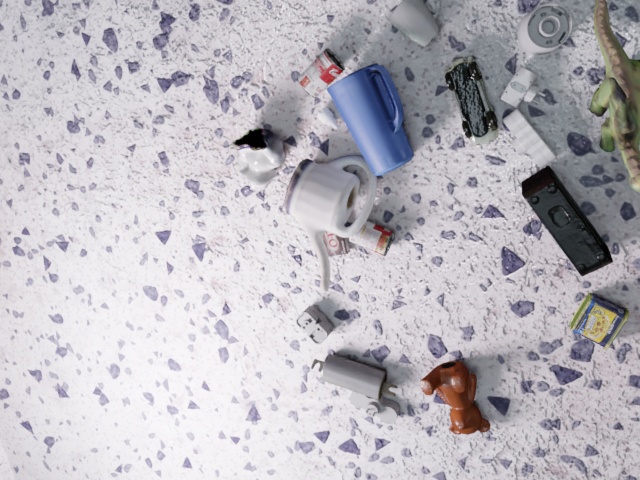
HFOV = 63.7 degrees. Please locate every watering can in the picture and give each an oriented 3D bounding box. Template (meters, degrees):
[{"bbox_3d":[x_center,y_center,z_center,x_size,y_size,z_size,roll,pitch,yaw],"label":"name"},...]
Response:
[{"bbox_3d":[0.004,-0.064,1.280,0.225,0.103,0.350,22,82,22],"label":"watering can"}]

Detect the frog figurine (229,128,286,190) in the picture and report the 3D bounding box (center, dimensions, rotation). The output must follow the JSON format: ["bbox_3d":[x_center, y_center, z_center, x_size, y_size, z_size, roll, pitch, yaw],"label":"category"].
[{"bbox_3d":[-0.153,-0.211,1.367,0.137,0.126,0.156,-6,137,15],"label":"frog figurine"}]

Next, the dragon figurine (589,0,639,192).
[{"bbox_3d":[0.574,-0.272,0.973,0.121,0.246,0.408,-16,98,29],"label":"dragon figurine"}]
